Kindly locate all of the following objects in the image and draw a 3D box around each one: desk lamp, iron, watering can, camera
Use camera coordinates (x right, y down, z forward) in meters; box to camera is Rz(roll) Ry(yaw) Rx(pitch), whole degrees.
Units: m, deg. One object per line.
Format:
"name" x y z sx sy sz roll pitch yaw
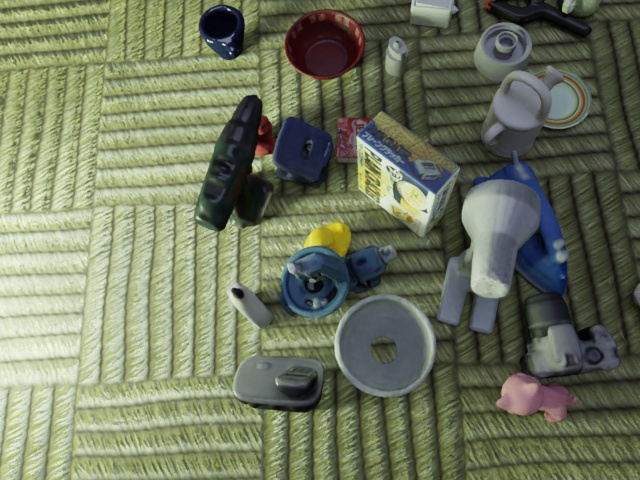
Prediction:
"desk lamp" 0.272 0.031 0.924 0.117 0.213 0.203 13 74 9
"iron" 0.367 -0.027 0.974 0.118 0.141 0.258 -23 72 -3
"watering can" 0.356 -0.238 1.013 0.100 0.194 0.173 23 76 11
"camera" 0.398 0.153 0.936 0.143 0.101 0.137 -8 72 2

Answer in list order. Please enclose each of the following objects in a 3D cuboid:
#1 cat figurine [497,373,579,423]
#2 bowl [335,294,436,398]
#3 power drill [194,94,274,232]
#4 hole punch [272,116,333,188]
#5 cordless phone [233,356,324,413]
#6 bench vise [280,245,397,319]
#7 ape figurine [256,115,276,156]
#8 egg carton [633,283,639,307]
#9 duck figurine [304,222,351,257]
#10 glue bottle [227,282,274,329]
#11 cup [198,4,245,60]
"cat figurine" 0.339 0.246 0.902 0.127 0.118 0.067 7 73 7
"bowl" 0.109 0.180 0.963 0.167 0.075 0.167 -1 72 4
"power drill" -0.142 -0.111 1.003 0.075 0.208 0.230 18 75 10
"hole punch" -0.030 -0.166 1.074 0.101 0.091 0.109 14 74 9
"cordless phone" -0.071 0.222 0.905 0.147 0.185 0.094 -1 72 4
"bench vise" 0.018 0.041 0.937 0.207 0.220 0.121 -39 73 -8
"ape figurine" -0.117 -0.208 1.093 0.076 0.092 0.078 15 74 9
"egg carton" 0.593 0.128 0.945 0.107 0.069 0.150 -20 72 -2
"duck figurine" 0.009 0.004 1.020 0.104 0.086 0.077 -43 74 -9
"glue bottle" -0.124 0.102 0.953 0.078 0.173 0.037 43 80 16
"cup" -0.185 -0.400 1.158 0.091 0.095 0.117 -24 72 -3
